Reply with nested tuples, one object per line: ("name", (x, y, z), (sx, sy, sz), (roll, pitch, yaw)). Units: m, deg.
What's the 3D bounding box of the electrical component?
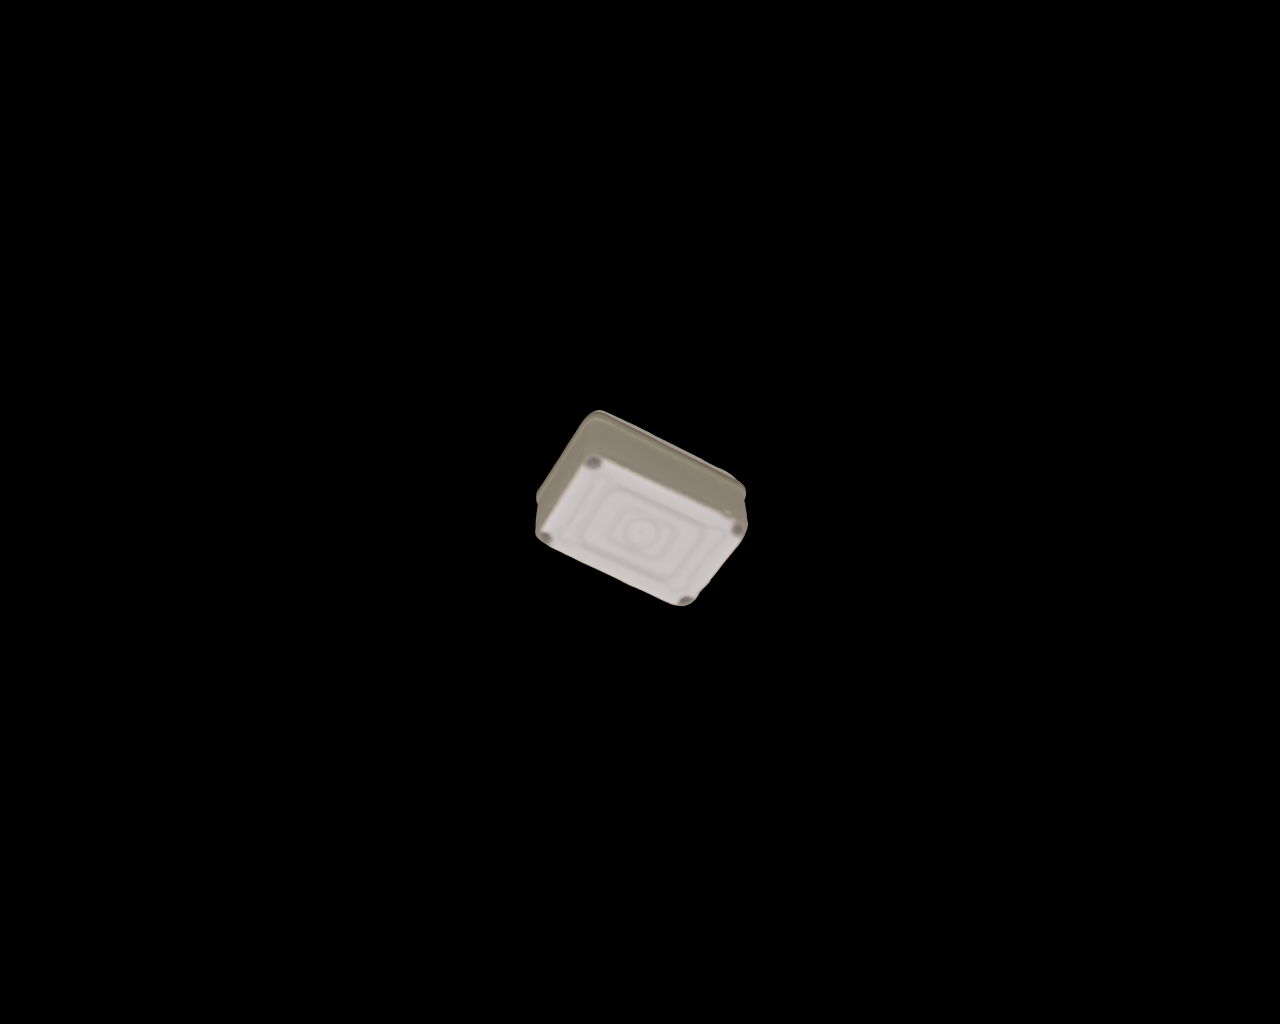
("electrical component", (0.001, -0.003, 0.650), (0.113, 0.078, 0.057), (26, 30, -17))
